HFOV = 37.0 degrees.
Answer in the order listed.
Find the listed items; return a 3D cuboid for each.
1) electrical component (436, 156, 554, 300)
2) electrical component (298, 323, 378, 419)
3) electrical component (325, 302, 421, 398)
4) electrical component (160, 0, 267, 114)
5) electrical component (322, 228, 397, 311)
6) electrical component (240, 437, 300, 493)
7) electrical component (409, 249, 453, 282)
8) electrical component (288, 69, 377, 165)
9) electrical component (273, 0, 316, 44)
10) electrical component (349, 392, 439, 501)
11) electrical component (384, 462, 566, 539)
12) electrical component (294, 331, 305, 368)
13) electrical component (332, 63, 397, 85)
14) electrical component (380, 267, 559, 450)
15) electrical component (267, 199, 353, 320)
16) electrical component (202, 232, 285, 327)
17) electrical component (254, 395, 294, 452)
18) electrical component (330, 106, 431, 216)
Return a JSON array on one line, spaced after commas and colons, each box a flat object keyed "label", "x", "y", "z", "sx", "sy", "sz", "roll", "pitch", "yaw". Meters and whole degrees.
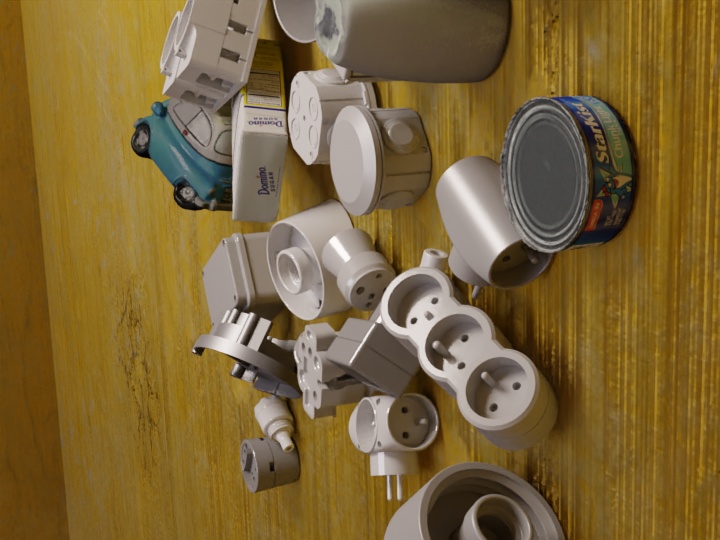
[{"label": "electrical component", "x": 0.078, "y": -0.017, "z": 0.669, "sx": 0.079, "sy": 0.044, "sz": 0.077, "roll": 105, "pitch": 148, "yaw": -41}, {"label": "electrical component", "x": -0.016, "y": 0.081, "z": 0.894, "sx": 0.058, "sy": 0.057, "sz": 0.078, "roll": -140, "pitch": 49, "yaw": -59}, {"label": "electrical component", "x": 0.020, "y": 0.049, "z": 0.809, "sx": 0.075, "sy": 0.047, "sz": 0.083, "roll": -57, "pitch": 12, "yaw": -8}, {"label": "electrical component", "x": -0.124, "y": -0.249, "z": 0.966, "sx": 0.105, "sy": 0.060, "sz": 0.186, "roll": -16, "pitch": 59, "yaw": 66}, {"label": "electrical component", "x": 0.000, "y": 0.000, "z": 0.852, "sx": 0.055, "sy": 0.045, "sz": 0.045, "roll": -124, "pitch": 35, "yaw": -46}, {"label": "electrical component", "x": -0.093, "y": 0.199, "z": 1.115, "sx": 0.055, "sy": 0.047, "sz": 0.055, "roll": 173, "pitch": 90, "yaw": -66}, {"label": "electrical component", "x": 0.046, "y": 0.016, "z": 0.754, "sx": 0.048, "sy": 0.048, "sz": 0.062, "roll": 45, "pitch": 127, "yaw": 55}, {"label": "electrical component", "x": -0.021, "y": -0.122, "z": 0.860, "sx": 0.080, "sy": 0.051, "sz": 0.080, "roll": 173, "pitch": 90, "yaw": -66}, {"label": "electrical component", "x": -0.021, "y": -0.222, "z": 0.813, "sx": 0.099, "sy": 0.064, "sz": 0.099, "roll": 173, "pitch": 90, "yaw": -66}, {"label": "electrical component", "x": 0.025, "y": 0.137, "z": 0.825, "sx": 0.077, "sy": 0.044, "sz": 0.079, "roll": 152, "pitch": 118, "yaw": -65}, {"label": "electrical component", "x": 0.075, "y": 0.169, "z": 0.657, "sx": 0.060, "sy": 0.108, "sz": 0.108, "roll": -61, "pitch": 41, "yaw": 44}, {"label": "electrical component", "x": -0.037, "y": 0.071, "z": 0.942, "sx": 0.062, "sy": 0.043, "sz": 0.043, "roll": 79, "pitch": 170, "yaw": -58}, {"label": "electrical component", "x": 0.015, "y": -0.185, "z": 0.746, "sx": 0.096, "sy": 0.062, "sz": 0.061, "roll": 105, "pitch": 148, "yaw": -41}, {"label": "electrical component", "x": 0.074, "y": 0.061, "z": 0.688, "sx": 0.138, "sy": 0.052, "sz": 0.073, "roll": 48, "pitch": -179, "yaw": 39}, {"label": "electrical component", "x": -0.037, "y": -0.007, "z": 0.940, "sx": 0.099, "sy": 0.064, "sz": 0.099, "roll": 33, "pitch": 132, "yaw": 45}, {"label": "electrical component", "x": -0.119, "y": 0.014, "z": 1.110, "sx": 0.113, "sy": 0.057, "sz": 0.078, "roll": 136, "pitch": 124, "yaw": -61}, {"label": "electrical component", "x": -0.083, "y": 0.159, "z": 1.098, "sx": 0.061, "sy": 0.035, "sz": 0.035, "roll": 59, "pitch": 147, "yaw": 39}, {"label": "electrical component", "x": 0.013, "y": -0.081, "z": 0.792, "sx": 0.080, "sy": 0.051, "sz": 0.080, "roll": 173, "pitch": 90, "yaw": -66}]
